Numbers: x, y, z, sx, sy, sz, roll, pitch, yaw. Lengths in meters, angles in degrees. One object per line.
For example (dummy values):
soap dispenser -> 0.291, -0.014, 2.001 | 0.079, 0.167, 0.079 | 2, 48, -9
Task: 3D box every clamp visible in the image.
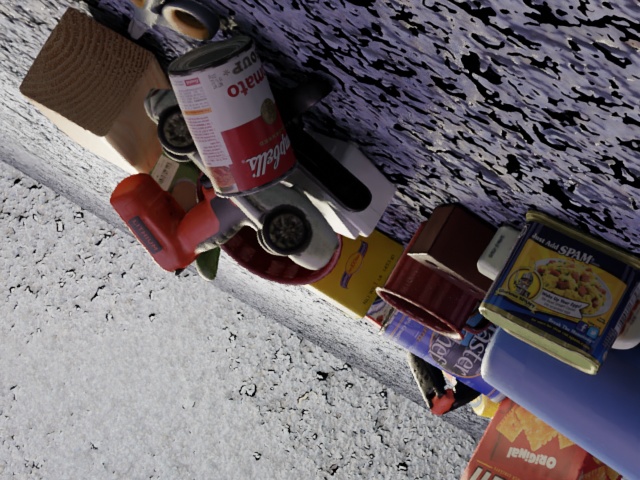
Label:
clamp -> 0.151, 0.124, 1.183 | 0.164, 0.036, 0.210 | 27, -150, -12
clamp -> -0.031, -0.097, 0.847 | 0.172, 0.039, 0.120 | 31, 146, 36

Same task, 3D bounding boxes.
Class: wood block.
wood block -> -0.201, -0.133, 1.022 | 0.091, 0.090, 0.206 | 29, 174, 4

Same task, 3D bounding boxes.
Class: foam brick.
foam brick -> 0.125, 0.011, 0.910 | 0.078, 0.051, 0.053 | 32, 171, -12

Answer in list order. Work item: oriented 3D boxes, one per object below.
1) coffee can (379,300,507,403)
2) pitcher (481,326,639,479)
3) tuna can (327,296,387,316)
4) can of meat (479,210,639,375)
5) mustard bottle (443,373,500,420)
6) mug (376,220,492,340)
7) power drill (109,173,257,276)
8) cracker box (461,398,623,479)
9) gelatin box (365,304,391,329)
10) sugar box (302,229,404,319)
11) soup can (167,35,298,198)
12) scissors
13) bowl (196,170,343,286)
coffee can -> 0.146, 0.088, 1.094 | 0.140, 0.103, 0.103 | 30, 171, 3
pitcher -> 0.265, 0.125, 0.897 | 0.243, 0.149, 0.144 | 31, -173, 20
tuna can -> 0.045, 0.042, 1.214 | 0.086, 0.086, 0.034 | 30, 147, 4
can of meat -> 0.180, 0.039, 0.788 | 0.102, 0.084, 0.057 | 27, 170, 20
mustard bottle -> 0.182, 0.156, 1.302 | 0.191, 0.058, 0.096 | 49, 163, 6
mug -> 0.120, 0.041, 0.991 | 0.117, 0.081, 0.093 | 34, 170, -18
power drill -> -0.112, -0.051, 0.997 | 0.188, 0.057, 0.184 | -20, 112, 42
cracker box -> 0.257, 0.239, 1.196 | 0.072, 0.213, 0.164 | 35, 170, -28
gelatin box -> 0.071, 0.061, 1.284 | 0.089, 0.073, 0.030 | 36, 171, -35
sugar box -> -0.008, 0.002, 1.152 | 0.176, 0.093, 0.048 | 31, 170, -7
soup can -> -0.064, -0.092, 0.789 | 0.069, 0.068, 0.102 | 18, 133, 55
scissors -> -0.121, -0.169, 0.841 | 0.096, 0.016, 0.202 | 31, 171, 1
bowl -> -0.039, -0.035, 1.045 | 0.162, 0.055, 0.162 | 18, 133, 21
